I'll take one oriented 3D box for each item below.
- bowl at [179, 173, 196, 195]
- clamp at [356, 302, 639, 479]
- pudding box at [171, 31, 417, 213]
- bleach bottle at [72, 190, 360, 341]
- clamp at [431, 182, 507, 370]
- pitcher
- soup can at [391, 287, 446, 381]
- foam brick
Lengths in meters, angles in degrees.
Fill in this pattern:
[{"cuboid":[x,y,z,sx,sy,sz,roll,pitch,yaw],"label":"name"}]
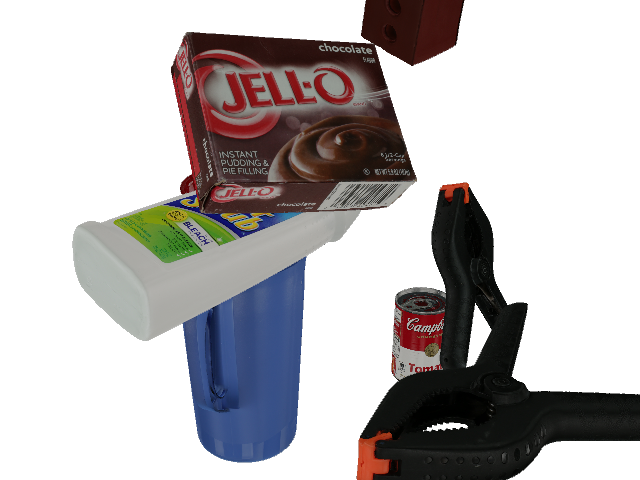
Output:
[{"cuboid":[-0.093,-0.039,1.317,0.162,0.055,0.162,4,25,-2],"label":"bowl"},{"cuboid":[0.102,0.093,0.632,0.209,0.036,0.165,-11,26,-27],"label":"clamp"},{"cuboid":[-0.015,-0.061,0.558,0.113,0.090,0.039,-1,-27,-28],"label":"pudding box"},{"cuboid":[-0.063,-0.012,0.847,0.250,0.068,0.103,-27,49,-35],"label":"bleach bottle"},{"cuboid":[0.131,0.037,0.971,0.039,0.171,0.120,-11,12,35],"label":"clamp"},{"cuboid":[-0.084,0.111,1.098,0.149,0.243,0.145,-13,30,-23],"label":"pitcher"},{"cuboid":[0.120,0.116,1.282,0.068,0.102,0.068,1,23,-1],"label":"soup can"},{"cuboid":[0.067,-0.173,0.751,0.053,0.078,0.051,36,50,28],"label":"foam brick"}]
